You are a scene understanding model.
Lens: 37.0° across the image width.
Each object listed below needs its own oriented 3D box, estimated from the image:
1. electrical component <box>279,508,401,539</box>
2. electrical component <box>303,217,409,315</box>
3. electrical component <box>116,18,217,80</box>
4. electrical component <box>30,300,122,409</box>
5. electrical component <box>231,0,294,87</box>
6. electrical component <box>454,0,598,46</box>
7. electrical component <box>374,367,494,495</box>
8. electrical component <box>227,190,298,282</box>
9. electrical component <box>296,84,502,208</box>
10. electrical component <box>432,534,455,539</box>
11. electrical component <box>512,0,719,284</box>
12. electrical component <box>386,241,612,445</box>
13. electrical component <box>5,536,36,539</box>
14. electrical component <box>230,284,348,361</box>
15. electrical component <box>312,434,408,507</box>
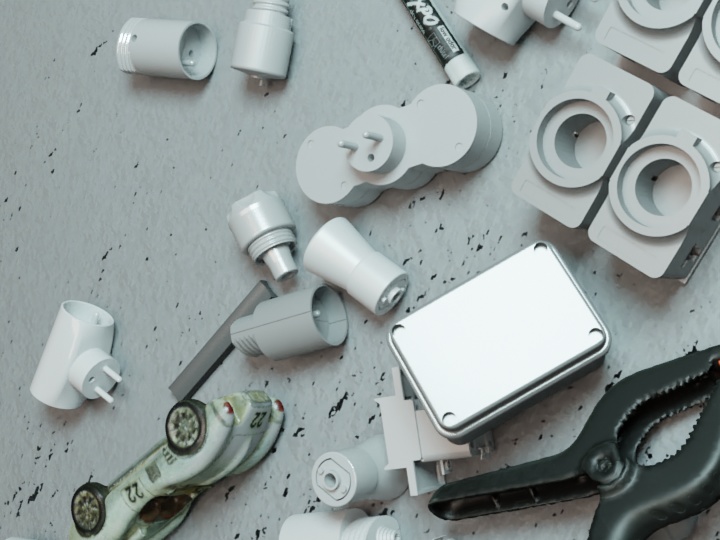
[{"bbox_3d":[-0.009,0.182,0.718,0.081,0.043,0.043,-14,81,32],"label":"electrical component"},{"bbox_3d":[0.000,0.000,0.719,0.065,0.044,0.044,37,108,23],"label":"electrical component"},{"bbox_3d":[-0.154,-0.169,0.821,0.081,0.043,0.043,11,95,33],"label":"electrical component"},{"bbox_3d":[-0.218,0.076,0.854,0.079,0.044,0.077,32,105,29],"label":"electrical component"},{"bbox_3d":[-0.067,-0.171,0.767,0.040,0.040,0.078,15,96,32],"label":"electrical component"},{"bbox_3d":[0.108,-0.172,0.653,0.079,0.043,0.077,38,108,27],"label":"electrical component"},{"bbox_3d":[0.049,0.099,0.684,0.064,0.042,0.081,-12,82,30],"label":"electrical component"},{"bbox_3d":[-0.064,-0.022,0.760,0.043,0.043,0.062,-36,71,27],"label":"electrical component"},{"bbox_3d":[0.015,-0.080,0.692,0.138,0.074,0.052,-16,80,31],"label":"electrical component"},{"bbox_3d":[0.063,0.203,0.671,0.064,0.042,0.081,31,104,31],"label":"electrical component"},{"bbox_3d":[0.176,-0.099,0.596,0.105,0.060,0.186,36,107,28],"label":"electrical component"},{"bbox_3d":[0.081,0.043,0.630,0.113,0.057,0.078,-30,71,1],"label":"electrical component"},{"bbox_3d":[-0.266,0.243,0.883,0.078,0.040,0.040,-1,88,33],"label":"electrical component"},{"bbox_3d":[-0.054,0.040,0.750,0.081,0.043,0.043,-17,79,31],"label":"electrical component"},{"bbox_3d":[-0.001,0.132,0.701,0.044,0.065,0.044,-1,88,33],"label":"electrical component"}]
